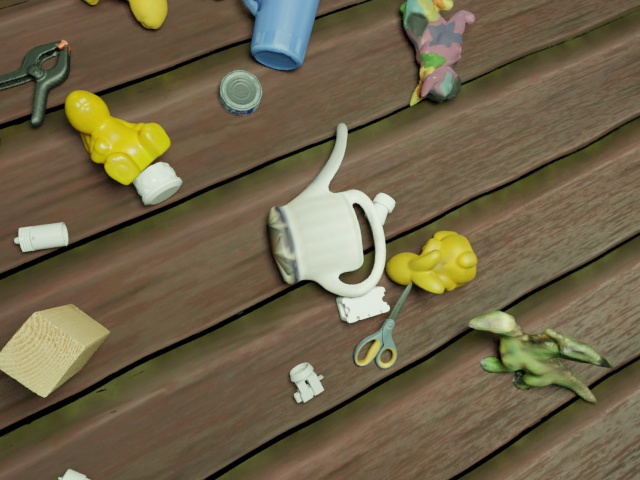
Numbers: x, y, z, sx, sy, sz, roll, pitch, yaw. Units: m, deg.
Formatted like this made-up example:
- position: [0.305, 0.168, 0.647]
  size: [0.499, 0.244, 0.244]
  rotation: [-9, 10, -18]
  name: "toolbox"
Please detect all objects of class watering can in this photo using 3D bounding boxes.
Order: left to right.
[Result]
- position: [0.003, -0.051, 1.012]
  size: [0.225, 0.103, 0.350]
  rotation: [-12, 80, -12]
  name: "watering can"

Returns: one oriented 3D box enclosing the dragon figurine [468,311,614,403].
- position: [0.460, 0.239, 1.018]
  size: [0.409, 0.240, 0.124]
  rotation: [27, 76, -7]
  name: "dragon figurine"
